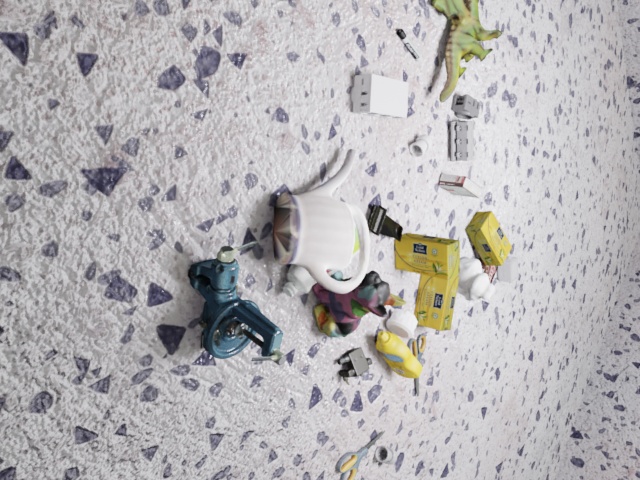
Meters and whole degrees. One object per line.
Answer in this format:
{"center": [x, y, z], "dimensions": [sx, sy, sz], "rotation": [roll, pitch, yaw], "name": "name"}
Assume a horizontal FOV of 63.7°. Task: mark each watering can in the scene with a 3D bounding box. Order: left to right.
{"center": [0.003, -0.056, 1.118], "dimensions": [0.224, 0.102, 0.354], "rotation": [8, 66, -26], "name": "watering can"}

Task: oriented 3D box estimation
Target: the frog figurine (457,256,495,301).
{"center": [0.484, 0.126, 1.628], "dimensions": [0.122, 0.160, 0.137], "rotation": [8, 91, -48], "name": "frog figurine"}

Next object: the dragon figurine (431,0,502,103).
{"center": [0.387, -0.604, 1.486], "dimensions": [0.240, 0.121, 0.418], "rotation": [48, 59, -20], "name": "dragon figurine"}
